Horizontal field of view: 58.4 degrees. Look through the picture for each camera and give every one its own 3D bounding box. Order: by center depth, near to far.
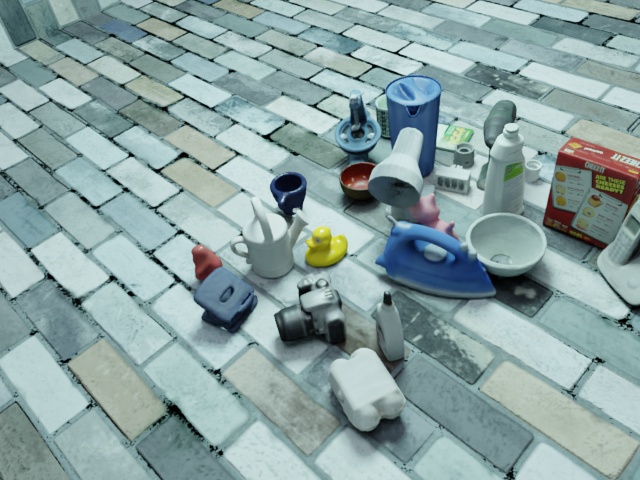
[{"bbox_3d":[-0.027,0.140,1.163,0.137,0.101,0.143,-16,45,-7],"label":"camera"}]

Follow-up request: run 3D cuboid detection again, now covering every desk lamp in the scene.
[{"bbox_3d":[0.194,-0.137,1.323,0.117,0.214,0.203,11,48,19],"label":"desk lamp"}]

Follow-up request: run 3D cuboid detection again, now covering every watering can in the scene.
[{"bbox_3d":[-0.113,-0.018,1.267,0.173,0.194,0.100,-34,50,-23],"label":"watering can"}]

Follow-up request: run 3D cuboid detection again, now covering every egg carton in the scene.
[{"bbox_3d":[0.081,0.270,1.040,0.107,0.069,0.150,-23,47,-14],"label":"egg carton"}]

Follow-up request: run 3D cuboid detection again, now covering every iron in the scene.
[{"bbox_3d":[0.248,0.030,1.200,0.257,0.142,0.119,17,51,24],"label":"iron"}]

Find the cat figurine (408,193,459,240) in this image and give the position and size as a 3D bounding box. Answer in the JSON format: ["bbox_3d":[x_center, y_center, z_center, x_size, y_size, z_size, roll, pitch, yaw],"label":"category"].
[{"bbox_3d":[0.255,-0.048,1.294,0.067,0.118,0.127,-34,50,-23],"label":"cat figurine"}]

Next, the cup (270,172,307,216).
[{"bbox_3d":[-0.075,-0.098,1.411,0.091,0.095,0.118,5,46,13],"label":"cup"}]

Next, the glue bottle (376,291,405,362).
[{"bbox_3d":[0.128,0.152,1.076,0.037,0.173,0.078,-20,46,-10],"label":"glue bottle"}]

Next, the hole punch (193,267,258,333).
[{"bbox_3d":[-0.197,0.123,1.213,0.100,0.091,0.109,17,51,24],"label":"hole punch"}]

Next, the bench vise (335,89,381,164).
[{"bbox_3d":[0.090,-0.317,1.514,0.121,0.220,0.207,-12,45,-3],"label":"bench vise"}]

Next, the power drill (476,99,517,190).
[{"bbox_3d":[0.426,-0.224,1.378,0.075,0.209,0.230,10,48,19],"label":"power drill"}]

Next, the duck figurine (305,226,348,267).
[{"bbox_3d":[0.012,0.005,1.302,0.105,0.086,0.077,-21,46,-12],"label":"duck figurine"}]

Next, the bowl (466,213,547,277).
[{"bbox_3d":[0.396,0.023,1.233,0.167,0.075,0.167,-4,45,5],"label":"bowl"}]

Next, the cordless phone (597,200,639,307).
[{"bbox_3d":[0.628,0.025,1.116,0.094,0.185,0.147,-17,45,-7],"label":"cordless phone"}]

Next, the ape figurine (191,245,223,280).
[{"bbox_3d":[-0.265,0.046,1.300,0.076,0.092,0.078,8,47,17],"label":"ape figurine"}]
